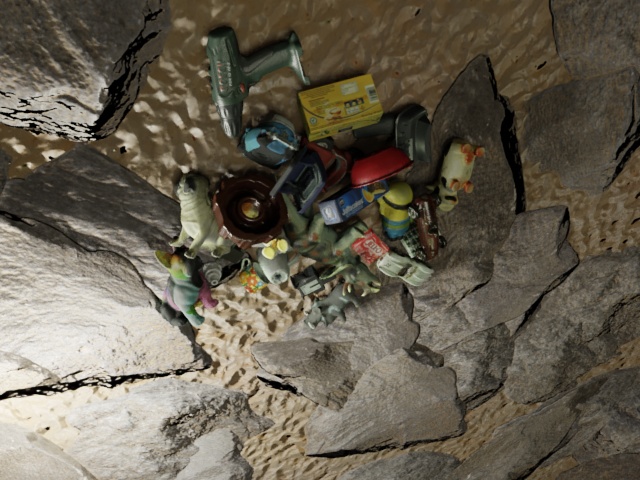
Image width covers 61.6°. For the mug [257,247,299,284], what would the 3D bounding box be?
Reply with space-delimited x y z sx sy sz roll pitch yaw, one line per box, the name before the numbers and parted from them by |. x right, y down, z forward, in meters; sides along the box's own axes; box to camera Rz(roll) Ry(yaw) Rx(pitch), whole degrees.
mug | -0.106 0.062 1.417 0.110 0.107 0.080 -17 132 -3

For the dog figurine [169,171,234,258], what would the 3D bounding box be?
dog figurine | -0.264 -0.066 1.279 0.172 0.121 0.190 -11 119 -55

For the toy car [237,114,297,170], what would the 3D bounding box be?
toy car | -0.107 -0.226 1.186 0.109 0.162 0.103 25 72 -24

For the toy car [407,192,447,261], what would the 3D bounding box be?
toy car | 0.286 -0.029 1.407 0.089 0.053 0.201 -31 124 -23

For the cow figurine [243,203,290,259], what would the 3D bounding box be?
cow figurine | -0.137 -0.036 1.335 0.068 0.098 0.167 -34 89 9

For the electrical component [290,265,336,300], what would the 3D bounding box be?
electrical component | -0.017 0.111 1.525 0.119 0.048 0.074 -31 131 6

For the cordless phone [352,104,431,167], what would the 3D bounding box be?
cordless phone | 0.174 -0.242 1.304 0.184 0.089 0.146 -8 131 2

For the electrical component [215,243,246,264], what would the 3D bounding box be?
electrical component | -0.231 0.035 1.408 0.063 0.021 0.094 31 112 -36

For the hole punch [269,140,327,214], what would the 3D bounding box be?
hole punch | -0.041 -0.136 1.195 0.092 0.116 0.142 30 125 -9

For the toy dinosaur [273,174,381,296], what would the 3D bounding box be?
toy dinosaur | -0.006 -0.004 1.387 0.404 0.131 0.192 33 109 -21

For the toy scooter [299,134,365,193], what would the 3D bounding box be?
toy scooter | 0.012 -0.181 1.286 0.183 0.075 0.135 20 117 -35

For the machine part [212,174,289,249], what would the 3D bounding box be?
machine part | -0.162 -0.067 1.240 0.179 0.179 0.056 6 158 -23

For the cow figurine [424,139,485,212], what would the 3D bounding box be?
cow figurine | 0.340 -0.166 1.394 0.085 0.127 0.194 3 112 -22

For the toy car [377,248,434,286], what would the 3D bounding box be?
toy car | 0.255 0.084 1.591 0.201 0.056 0.073 22 117 -31

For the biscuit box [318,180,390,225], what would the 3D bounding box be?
biscuit box | 0.084 -0.104 1.303 0.203 0.063 0.059 -34 109 -41

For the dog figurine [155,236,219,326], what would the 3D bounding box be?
dog figurine | -0.359 0.103 1.364 0.192 0.108 0.219 -5 116 35

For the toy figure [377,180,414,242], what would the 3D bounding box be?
toy figure | 0.206 -0.076 1.423 0.082 0.089 0.179 -34 134 -35

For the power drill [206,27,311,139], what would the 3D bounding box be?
power drill | -0.128 -0.336 1.120 0.207 0.086 0.231 -13 128 1

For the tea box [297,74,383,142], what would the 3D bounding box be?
tea box | 0.043 -0.291 1.185 0.170 0.098 0.068 -15 174 -5

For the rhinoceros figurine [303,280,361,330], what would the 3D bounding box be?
rhinoceros figurine | 0.032 0.201 1.597 0.112 0.073 0.190 32 112 -37
